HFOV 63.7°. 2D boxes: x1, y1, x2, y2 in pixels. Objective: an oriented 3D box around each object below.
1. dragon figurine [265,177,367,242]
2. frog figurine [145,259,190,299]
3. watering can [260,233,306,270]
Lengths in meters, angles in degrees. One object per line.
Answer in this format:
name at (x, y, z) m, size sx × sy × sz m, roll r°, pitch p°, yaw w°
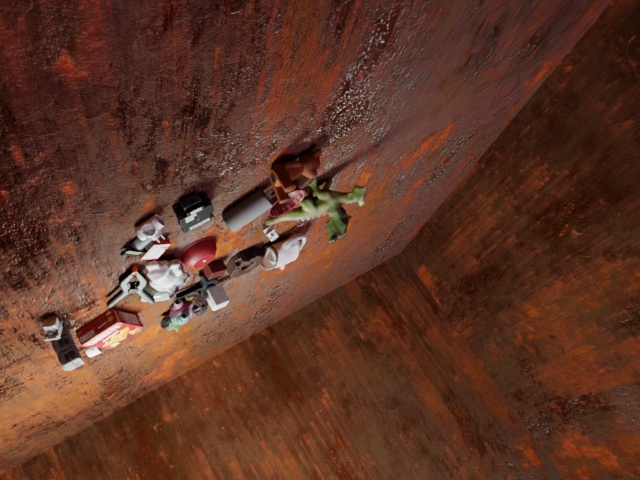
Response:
dragon figurine at (0.006, -0.102, 2.029) m, size 0.409 × 0.245 × 0.121 m, roll -38°, pitch 167°, yaw 5°
frog figurine at (-0.561, 0.115, 1.834) m, size 0.136 × 0.126 × 0.157 m, roll -34°, pitch 128°, yaw 20°
watering can at (-0.186, 0.081, 2.411) m, size 0.226 × 0.105 × 0.340 m, roll -21°, pitch 159°, yaw -38°
